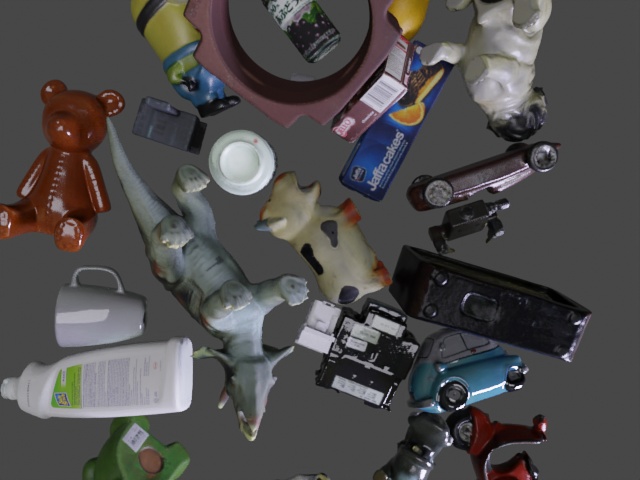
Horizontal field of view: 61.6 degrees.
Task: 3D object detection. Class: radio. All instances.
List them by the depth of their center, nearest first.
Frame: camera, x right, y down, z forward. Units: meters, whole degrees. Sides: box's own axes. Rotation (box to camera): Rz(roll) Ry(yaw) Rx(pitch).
[{"bbox_3d":[0.213,0.078,0.693,0.230,0.131,0.073,15,98,-3],"label":"radio"}]

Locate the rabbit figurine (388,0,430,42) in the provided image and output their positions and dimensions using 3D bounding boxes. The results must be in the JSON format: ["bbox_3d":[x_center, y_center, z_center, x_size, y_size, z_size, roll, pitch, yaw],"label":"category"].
[{"bbox_3d":[0.087,-0.331,0.669,0.162,0.122,0.173,-24,111,-8],"label":"rabbit figurine"}]

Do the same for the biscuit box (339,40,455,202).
[{"bbox_3d":[0.097,-0.150,0.700,0.063,0.059,0.202,27,95,-4],"label":"biscuit box"}]

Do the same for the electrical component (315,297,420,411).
[{"bbox_3d":[0.068,0.151,0.736,0.115,0.058,0.134,24,95,-6],"label":"electrical component"}]

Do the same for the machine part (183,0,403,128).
[{"bbox_3d":[-0.027,-0.245,0.592,0.201,0.087,0.201,35,121,-17],"label":"machine part"}]

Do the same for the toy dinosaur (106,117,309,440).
[{"bbox_3d":[-0.153,0.044,0.685,0.405,0.131,0.192,53,137,10],"label":"toy dinosaur"}]

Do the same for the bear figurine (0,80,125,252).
[{"bbox_3d":[-0.318,-0.098,0.667,0.120,0.132,0.195,14,102,-5],"label":"bear figurine"}]

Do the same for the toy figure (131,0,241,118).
[{"bbox_3d":[-0.170,-0.241,0.675,0.089,0.082,0.180,-23,99,0],"label":"toy figure"}]

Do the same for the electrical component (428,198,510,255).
[{"bbox_3d":[0.198,-0.016,0.717,0.102,0.078,0.045,-16,73,-5],"label":"electrical component"}]

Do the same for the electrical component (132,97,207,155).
[{"bbox_3d":[-0.188,-0.141,0.666,0.075,0.119,0.047,17,95,-5],"label":"electrical component"}]

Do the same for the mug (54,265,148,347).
[{"bbox_3d":[-0.286,0.088,0.715,0.107,0.081,0.109,4,93,-13],"label":"mug"}]

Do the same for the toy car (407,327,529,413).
[{"bbox_3d":[0.187,0.166,0.720,0.162,0.109,0.103,-16,79,-8],"label":"toy car"}]

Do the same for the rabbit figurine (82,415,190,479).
[{"bbox_3d":[-0.277,0.347,0.718,0.121,0.159,0.170,39,110,-15],"label":"rabbit figurine"}]

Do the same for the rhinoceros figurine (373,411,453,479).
[{"bbox_3d":[0.120,0.322,0.733,0.073,0.112,0.190,29,110,24],"label":"rhinoceros figurine"}]

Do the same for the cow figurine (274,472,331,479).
[{"bbox_3d":[-0.006,0.415,0.762,0.098,0.068,0.167,-17,97,-5],"label":"cow figurine"}]

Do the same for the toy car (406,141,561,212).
[{"bbox_3d":[0.211,-0.082,0.697,0.202,0.089,0.053,-18,96,-1],"label":"toy car"}]

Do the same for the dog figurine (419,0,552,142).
[{"bbox_3d":[0.237,-0.221,0.647,0.190,0.121,0.172,18,119,-44],"label":"dog figurine"}]

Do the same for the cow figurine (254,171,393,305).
[{"bbox_3d":[-0.001,-0.002,0.706,0.127,0.085,0.194,-29,101,1],"label":"cow figurine"}]

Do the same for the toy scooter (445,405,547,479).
[{"bbox_3d":[0.264,0.310,0.751,0.135,0.075,0.183,-18,92,0],"label":"toy scooter"}]
